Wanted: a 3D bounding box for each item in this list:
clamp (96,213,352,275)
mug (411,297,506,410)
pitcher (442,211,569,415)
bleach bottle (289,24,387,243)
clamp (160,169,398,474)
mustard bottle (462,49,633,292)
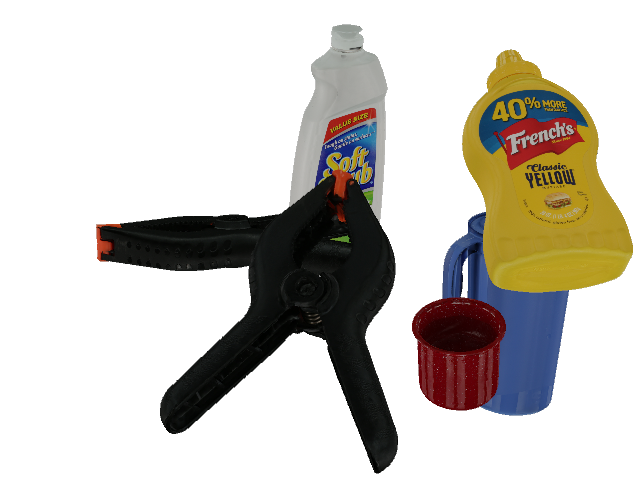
[{"bbox_3d":[-0.059,0.003,0.788,0.209,0.036,0.165,-2,12,-11],"label":"clamp"},{"bbox_3d":[0.147,0.111,1.089,0.093,0.081,0.117,18,39,30],"label":"mug"},{"bbox_3d":[0.234,0.091,1.326,0.149,0.243,0.144,7,19,16],"label":"pitcher"},{"bbox_3d":[0.014,-0.091,1.079,0.102,0.251,0.068,-5,28,-12],"label":"bleach bottle"},{"bbox_3d":[0.003,0.041,0.557,0.120,0.171,0.039,19,-27,13],"label":"clamp"},{"bbox_3d":[0.153,-0.058,0.762,0.096,0.191,0.058,-5,-31,-3],"label":"mustard bottle"}]
